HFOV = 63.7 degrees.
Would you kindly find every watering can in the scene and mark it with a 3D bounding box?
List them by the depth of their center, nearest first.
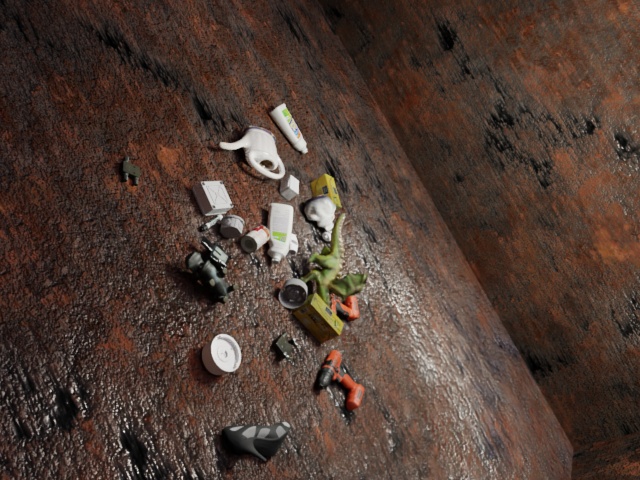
[{"bbox_3d":[-0.270,-0.374,2.079,0.344,0.103,0.229,27,41,-42],"label":"watering can"}]

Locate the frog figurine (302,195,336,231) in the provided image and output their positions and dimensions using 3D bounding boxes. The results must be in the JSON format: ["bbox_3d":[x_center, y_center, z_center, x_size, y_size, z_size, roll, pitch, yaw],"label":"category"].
[{"bbox_3d":[0.007,-0.113,2.245,0.138,0.121,0.160,-19,87,-27],"label":"frog figurine"}]

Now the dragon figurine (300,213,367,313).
[{"bbox_3d":[0.074,0.118,1.960,0.245,0.410,0.121,28,-1,25],"label":"dragon figurine"}]
